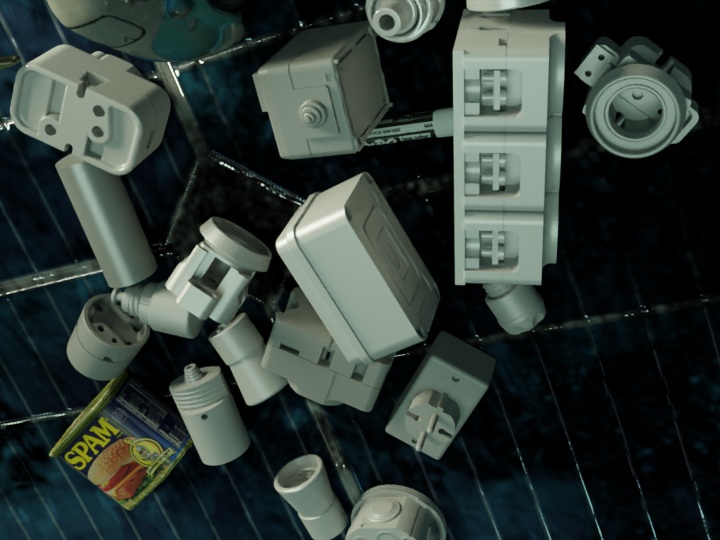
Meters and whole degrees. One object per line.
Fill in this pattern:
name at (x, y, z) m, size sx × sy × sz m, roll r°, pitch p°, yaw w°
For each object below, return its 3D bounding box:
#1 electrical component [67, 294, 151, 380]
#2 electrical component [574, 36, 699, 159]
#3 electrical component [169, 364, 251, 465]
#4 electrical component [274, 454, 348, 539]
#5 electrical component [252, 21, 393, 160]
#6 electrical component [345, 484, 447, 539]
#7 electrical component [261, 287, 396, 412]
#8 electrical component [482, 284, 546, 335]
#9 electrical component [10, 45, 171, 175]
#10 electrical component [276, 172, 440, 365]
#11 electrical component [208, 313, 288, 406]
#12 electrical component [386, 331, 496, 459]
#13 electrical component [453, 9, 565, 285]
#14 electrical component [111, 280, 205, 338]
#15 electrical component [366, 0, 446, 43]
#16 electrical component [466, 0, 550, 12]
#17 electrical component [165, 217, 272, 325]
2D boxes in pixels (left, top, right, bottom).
electrical component at (-0.201, 0.055, 0.854) m, size 0.055 × 0.055 × 0.047 m, roll 35°, pitch 126°, yaw -4°
electrical component at (0.167, -0.102, 0.648) m, size 0.078 × 0.057 × 0.058 m, roll 35°, pitch 123°, yaw -4°
electrical component at (-0.122, 0.112, 0.866) m, size 0.043 × 0.043 × 0.081 m, roll -10°, pitch 115°, yaw 22°
electrical component at (-0.037, 0.190, 0.886) m, size 0.044 × 0.044 × 0.065 m, roll -15°, pitch 117°, yaw 24°
electrical component at (-0.026, -0.111, 0.680) m, size 0.061 × 0.096 × 0.061 m, roll -3°, pitch 118°, yaw 21°
electrical component at (0.028, 0.219, 0.875) m, size 0.080 × 0.051 × 0.080 m, roll 8°, pitch 120°, yaw 13°
electrical component at (-0.022, 0.062, 0.803) m, size 0.089 × 0.050 × 0.055 m, roll 23°, pitch 122°, yaw 4°
electrical component at (0.101, 0.013, 0.746) m, size 0.035 × 0.035 × 0.061 m, roll -28°, pitch 105°, yaw 28°
electrical component at (-0.185, -0.114, 0.750) m, size 0.095 × 0.059 × 0.053 m, roll 25°, pitch 123°, yaw 3°
electrical component at (0.000, 0.000, 0.745) m, size 0.057 × 0.078 × 0.113 m, roll -24°, pitch 109°, yaw 24°
electrical component at (-0.087, 0.066, 0.832) m, size 0.044 × 0.044 × 0.065 m, roll -28°, pitch 102°, yaw 28°
electrical component at (0.055, 0.102, 0.786) m, size 0.047 × 0.075 × 0.083 m, roll 29°, pitch 123°, yaw 1°
electrical component at (0.092, -0.076, 0.664) m, size 0.062 × 0.089 × 0.150 m, roll 2°, pitch 119°, yaw 9°
electrical component at (-0.154, 0.027, 0.831) m, size 0.078 × 0.040 × 0.040 m, roll 12°, pitch 121°, yaw 11°
electrical component at (0.024, -0.160, 0.658) m, size 0.048 × 0.062 × 0.048 m, roll 8°, pitch 120°, yaw 13°
electrical component at (0.087, -0.181, 0.631) m, size 0.055 × 0.055 × 0.047 m, roll -3°, pitch 113°, yaw 19°
electrical component at (-0.101, -0.001, 0.782) m, size 0.058 × 0.078 × 0.057 m, roll 34°, pitch 101°, yaw -3°
